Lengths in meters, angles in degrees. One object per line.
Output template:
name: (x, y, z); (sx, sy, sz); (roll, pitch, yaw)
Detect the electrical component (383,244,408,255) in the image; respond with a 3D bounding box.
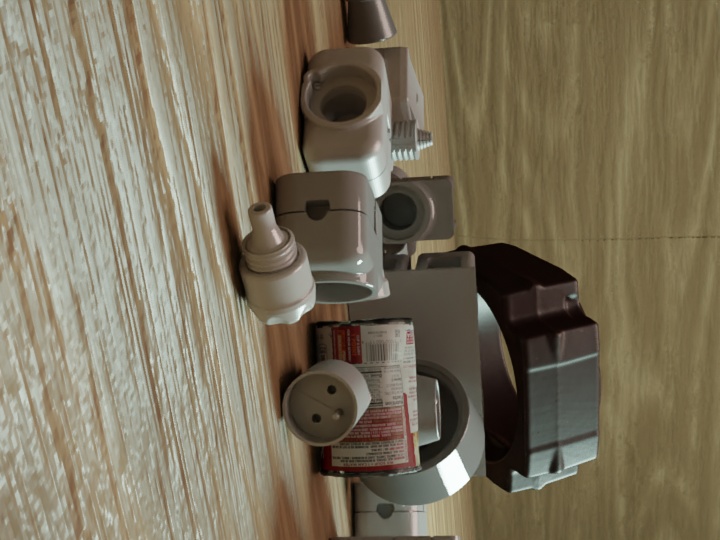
electrical component: (0.025, 0.006, 0.988); (0.043, 0.043, 0.081); (-84, 168, -49)

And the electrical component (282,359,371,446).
electrical component: (-0.017, 0.076, 0.646); (0.081, 0.043, 0.043); (-18, 105, -82)

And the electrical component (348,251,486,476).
electrical component: (0.051, 0.081, 0.927); (0.060, 0.105, 0.186); (-69, 156, -72)

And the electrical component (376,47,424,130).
electrical component: (0.024, -0.157, 0.971); (0.096, 0.061, 0.061); (73, 16, -61)

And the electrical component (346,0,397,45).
electrical component: (0.005, -0.234, 0.938); (0.044, 0.044, 0.065); (-77, 158, -63)

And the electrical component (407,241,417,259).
electrical component: (0.035, -0.021, 1.080); (0.048, 0.048, 0.062); (-77, 169, -64)

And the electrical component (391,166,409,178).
electrical component: (0.023, -0.071, 1.001); (0.081, 0.043, 0.043); (-61, 147, -76)

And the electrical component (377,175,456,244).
electrical component: (0.034, -0.050, 0.896); (0.055, 0.089, 0.050); (-52, 139, -78)

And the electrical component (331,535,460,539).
electrical component: (0.027, 0.218, 0.753); (0.050, 0.089, 0.055); (70, 19, -66)

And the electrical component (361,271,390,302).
electrical component: (0.000, 0.000, 0.825); (0.040, 0.040, 0.046); (-25, 106, -82)

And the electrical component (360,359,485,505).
electrical component: (0.039, 0.120, 0.833); (0.060, 0.108, 0.108); (68, 20, -52)

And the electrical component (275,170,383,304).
electrical component: (-0.017, -0.015, 0.639); (0.095, 0.054, 0.059); (62, 27, -73)

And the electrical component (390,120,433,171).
electrical component: (0.013, -0.093, 0.786); (0.043, 0.081, 0.043); (-3, 90, -82)

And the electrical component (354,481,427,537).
electrical component: (0.027, 0.207, 0.894); (0.095, 0.054, 0.059); (59, 29, -75)

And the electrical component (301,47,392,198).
electrical component: (-0.008, -0.102, 0.733); (0.059, 0.054, 0.095); (74, 15, -60)

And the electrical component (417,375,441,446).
electrical component: (0.019, 0.089, 0.792); (0.043, 0.077, 0.079); (79, 11, -46)

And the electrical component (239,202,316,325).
electrical component: (-0.042, -0.005, 0.522); (0.035, 0.035, 0.061); (-83, 165, -53)
